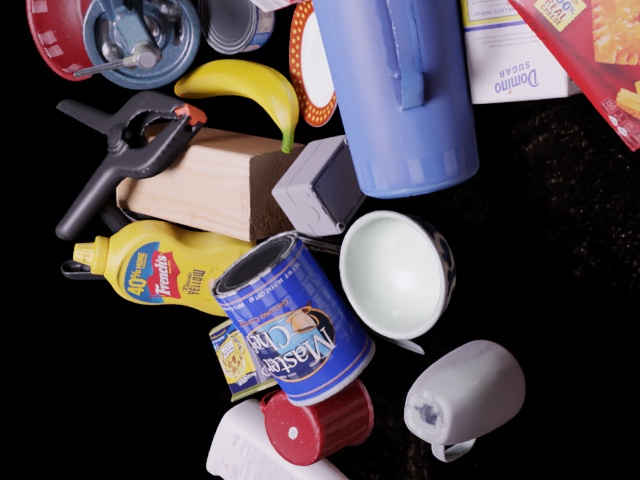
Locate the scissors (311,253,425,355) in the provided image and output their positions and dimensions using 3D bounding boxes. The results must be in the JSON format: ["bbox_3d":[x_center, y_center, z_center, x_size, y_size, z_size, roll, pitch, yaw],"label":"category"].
[{"bbox_3d":[0.022,0.059,1.101,0.202,0.016,0.096,6,109,41],"label":"scissors"}]

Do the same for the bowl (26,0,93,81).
[{"bbox_3d":[-0.274,-0.269,1.244,0.162,0.055,0.162,14,112,39],"label":"bowl"}]

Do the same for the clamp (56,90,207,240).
[{"bbox_3d":[-0.206,-0.090,1.115,0.210,0.036,0.164,-10,72,35],"label":"clamp"}]

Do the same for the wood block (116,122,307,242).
[{"bbox_3d":[-0.118,-0.067,1.140,0.206,0.090,0.090,14,111,39],"label":"wood block"}]

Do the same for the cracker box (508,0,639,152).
[{"bbox_3d":[0.260,-0.182,0.745,0.164,0.072,0.214,49,133,-7],"label":"cracker box"}]

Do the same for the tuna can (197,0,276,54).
[{"bbox_3d":[-0.086,-0.236,1.099,0.086,0.033,0.086,14,112,39],"label":"tuna can"}]

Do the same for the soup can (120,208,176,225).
[{"bbox_3d":[-0.208,0.007,1.259,0.069,0.068,0.102,33,123,31],"label":"soup can"}]

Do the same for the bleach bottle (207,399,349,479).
[{"bbox_3d":[-0.011,0.285,1.170,0.251,0.067,0.103,36,125,26],"label":"bleach bottle"}]

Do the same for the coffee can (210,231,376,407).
[{"bbox_3d":[-0.026,0.077,1.043,0.103,0.102,0.140,-20,111,44],"label":"coffee can"}]

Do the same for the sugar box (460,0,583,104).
[{"bbox_3d":[0.163,-0.204,0.876,0.094,0.048,0.176,2,107,40],"label":"sugar box"}]

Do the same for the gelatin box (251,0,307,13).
[{"bbox_3d":[-0.021,-0.260,1.010,0.089,0.030,0.073,-5,61,45],"label":"gelatin box"}]

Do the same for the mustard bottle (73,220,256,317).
[{"bbox_3d":[-0.168,0.027,1.152,0.058,0.191,0.096,-102,26,-55],"label":"mustard bottle"}]

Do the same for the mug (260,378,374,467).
[{"bbox_3d":[-0.013,0.183,1.126,0.117,0.081,0.093,18,114,37],"label":"mug"}]

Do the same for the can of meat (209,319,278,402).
[{"bbox_3d":[-0.073,0.124,1.171,0.102,0.057,0.084,-32,78,57],"label":"can of meat"}]

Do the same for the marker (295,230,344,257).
[{"bbox_3d":[-0.007,0.001,1.109,0.121,0.020,0.020,13,111,39],"label":"marker"}]

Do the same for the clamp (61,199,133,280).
[{"bbox_3d":[-0.206,0.030,1.210,0.171,0.039,0.120,32,130,-21],"label":"clamp"}]

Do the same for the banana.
[{"bbox_3d":[-0.081,-0.154,1.102,0.198,0.037,0.069,31,83,43],"label":"banana"}]

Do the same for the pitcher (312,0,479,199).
[{"bbox_3d":[0.065,-0.162,0.913,0.145,0.148,0.243,-2,104,43],"label":"pitcher"}]
